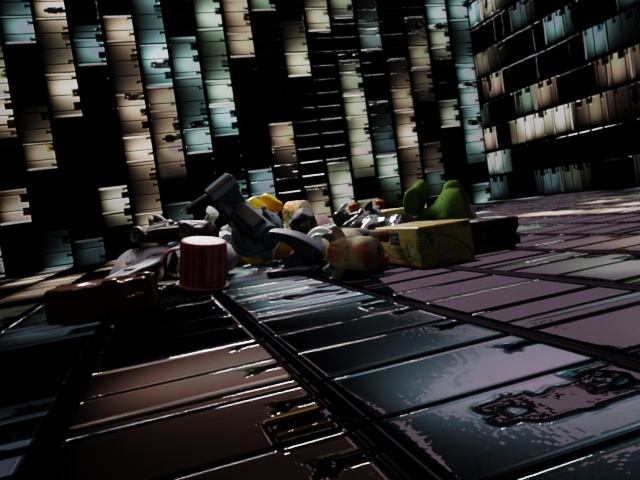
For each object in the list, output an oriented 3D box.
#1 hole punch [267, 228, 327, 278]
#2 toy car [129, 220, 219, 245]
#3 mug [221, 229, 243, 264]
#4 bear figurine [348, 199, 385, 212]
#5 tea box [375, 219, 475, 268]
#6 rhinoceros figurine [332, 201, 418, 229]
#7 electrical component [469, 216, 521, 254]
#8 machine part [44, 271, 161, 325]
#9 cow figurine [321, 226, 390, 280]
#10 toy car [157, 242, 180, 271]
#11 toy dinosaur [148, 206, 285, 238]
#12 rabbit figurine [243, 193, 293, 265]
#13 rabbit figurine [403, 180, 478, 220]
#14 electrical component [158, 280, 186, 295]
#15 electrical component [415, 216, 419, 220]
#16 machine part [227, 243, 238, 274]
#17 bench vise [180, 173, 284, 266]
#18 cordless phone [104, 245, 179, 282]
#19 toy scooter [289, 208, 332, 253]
[{"bbox_3d":[-0.041,0.020,1.033,0.116,0.092,0.142,-4,0,6],"label":"hole punch"},{"bbox_3d":[-0.301,-0.016,1.101,0.202,0.053,0.089,-2,-1,30],"label":"toy car"},{"bbox_3d":[-0.207,0.015,1.430,0.081,0.109,0.107,-12,-13,42],"label":"mug"},{"bbox_3d":[0.136,-0.055,1.556,0.120,0.132,0.196,-8,-3,10],"label":"bear figurine"},{"bbox_3d":[0.171,0.005,0.907,0.098,0.068,0.170,-9,4,-15],"label":"tea box"},{"bbox_3d":[0.102,-0.027,1.068,0.191,0.112,0.073,7,-27,41],"label":"rhinoceros figurine"},{"bbox_3d":[0.274,-0.008,0.971,0.134,0.058,0.115,-9,2,-9],"label":"electrical component"},{"bbox_3d":[-0.344,0.088,0.857,0.179,0.056,0.179,-9,2,0],"label":"machine part"},{"bbox_3d":[0.051,0.015,0.904,0.127,0.085,0.195,-3,4,-14],"label":"cow figurine"},{"bbox_3d":[-0.304,0.039,1.256,0.162,0.109,0.103,-18,23,-15],"label":"toy car"},{"bbox_3d":[-0.281,0.007,1.533,0.404,0.131,0.192,8,-43,-38],"label":"toy dinosaur"},{"bbox_3d":[-0.132,-0.008,1.331,0.162,0.173,0.122,-52,-5,16],"label":"rabbit figurine"},{"bbox_3d":[0.237,-0.046,1.155,0.170,0.159,0.121,-23,6,26],"label":"rabbit figurine"},{"bbox_3d":[-0.278,0.088,0.987,0.063,0.021,0.094,-5,4,40],"label":"electrical component"},{"bbox_3d":[0.190,-0.013,1.112,0.119,0.074,0.048,-11,2,21],"label":"electrical component"},{"bbox_3d":[-0.221,0.044,1.131,0.079,0.079,0.243,-8,2,0],"label":"machine part"},{"bbox_3d":[-0.161,-0.027,1.179,0.224,0.240,0.129,25,66,30],"label":"bench vise"},{"bbox_3d":[-0.376,0.071,1.041,0.147,0.088,0.184,-6,8,23],"label":"cordless phone"},{"bbox_3d":[-0.003,-0.004,1.273,0.184,0.135,0.075,8,34,-31],"label":"toy scooter"}]
